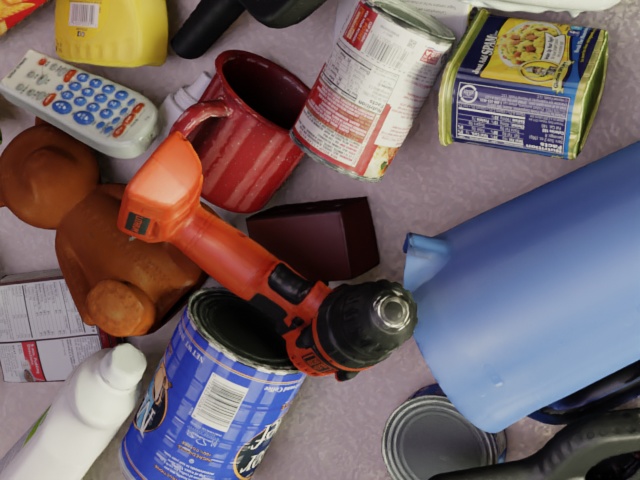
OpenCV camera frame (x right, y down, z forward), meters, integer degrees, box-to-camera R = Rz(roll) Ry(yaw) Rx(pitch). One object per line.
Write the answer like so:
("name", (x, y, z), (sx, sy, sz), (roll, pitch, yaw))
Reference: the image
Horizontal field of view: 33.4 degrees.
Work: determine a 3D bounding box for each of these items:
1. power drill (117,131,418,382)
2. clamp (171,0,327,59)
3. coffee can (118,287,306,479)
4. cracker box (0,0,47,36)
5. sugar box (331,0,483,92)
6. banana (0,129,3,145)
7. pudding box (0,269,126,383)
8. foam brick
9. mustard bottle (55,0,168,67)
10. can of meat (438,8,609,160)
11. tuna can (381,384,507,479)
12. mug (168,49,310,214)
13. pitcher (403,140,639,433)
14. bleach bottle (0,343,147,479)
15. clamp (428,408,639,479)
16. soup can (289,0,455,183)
("power drill", (-0.035, 0.016, 0.662), (0.187, 0.185, 0.057), (40, 70, -3))
("clamp", (-0.044, -0.201, 0.702), (0.210, 0.036, 0.164), (15, 107, 55))
("coffee can", (-0.078, 0.121, 0.794), (0.103, 0.102, 0.140), (33, 112, 15))
("cracker box", (-0.239, -0.250, 0.767), (0.214, 0.071, 0.164), (-18, 86, 44))
("sugar box", (0.064, -0.190, 0.697), (0.093, 0.048, 0.176), (14, 110, 20))
("banana", (-0.331, -0.087, 0.889), (0.198, 0.069, 0.037), (-15, 132, 30))
("pudding box", (-0.218, 0.071, 0.883), (0.114, 0.039, 0.090), (-6, 99, 23))
("foam brick", (-0.005, 0.001, 0.764), (0.078, 0.052, 0.051), (-5, 99, 24))
("mustard bottle", (-0.152, -0.225, 0.777), (0.096, 0.058, 0.192), (14, 107, 39))
("can of meat", (0.127, -0.096, 0.657), (0.084, 0.102, 0.057), (11, 132, 19))
("tuna can", (0.089, 0.147, 0.763), (0.086, 0.033, 0.086), (5, 103, 23))
("mug", (-0.059, -0.072, 0.741), (0.093, 0.117, 0.082), (50, 121, 20))
("pitcher", (0.185, 0.019, 0.651), (0.243, 0.149, 0.145), (-29, 73, 23))
("bleach bottle", (-0.206, 0.166, 0.837), (0.068, 0.102, 0.251), (33, 128, -11))
("clamp", (0.166, 0.168, 0.719), (0.172, 0.039, 0.120), (-25, 134, 15))
("soup can", (0.032, -0.097, 0.669), (0.068, 0.068, 0.102), (33, 112, 14))
